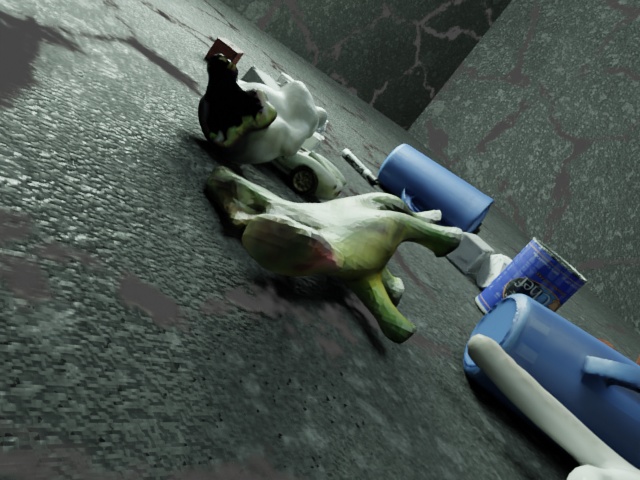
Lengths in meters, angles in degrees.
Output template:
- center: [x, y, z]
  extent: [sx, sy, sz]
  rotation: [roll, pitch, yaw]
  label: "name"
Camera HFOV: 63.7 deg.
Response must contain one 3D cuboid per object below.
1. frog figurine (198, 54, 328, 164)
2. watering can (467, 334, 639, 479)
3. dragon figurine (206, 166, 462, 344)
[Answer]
- center: [-0.071, -0.154, 0.658]
  extent: [0.138, 0.121, 0.159]
  rotation: [27, 13, 25]
  label: "frog figurine"
- center: [0.258, 0.222, 0.397]
  extent: [0.222, 0.103, 0.355]
  rotation: [29, 21, -30]
  label: "watering can"
- center: [0.002, -0.027, 0.546]
  extent: [0.242, 0.121, 0.415]
  rotation: [27, 11, -9]
  label: "dragon figurine"
